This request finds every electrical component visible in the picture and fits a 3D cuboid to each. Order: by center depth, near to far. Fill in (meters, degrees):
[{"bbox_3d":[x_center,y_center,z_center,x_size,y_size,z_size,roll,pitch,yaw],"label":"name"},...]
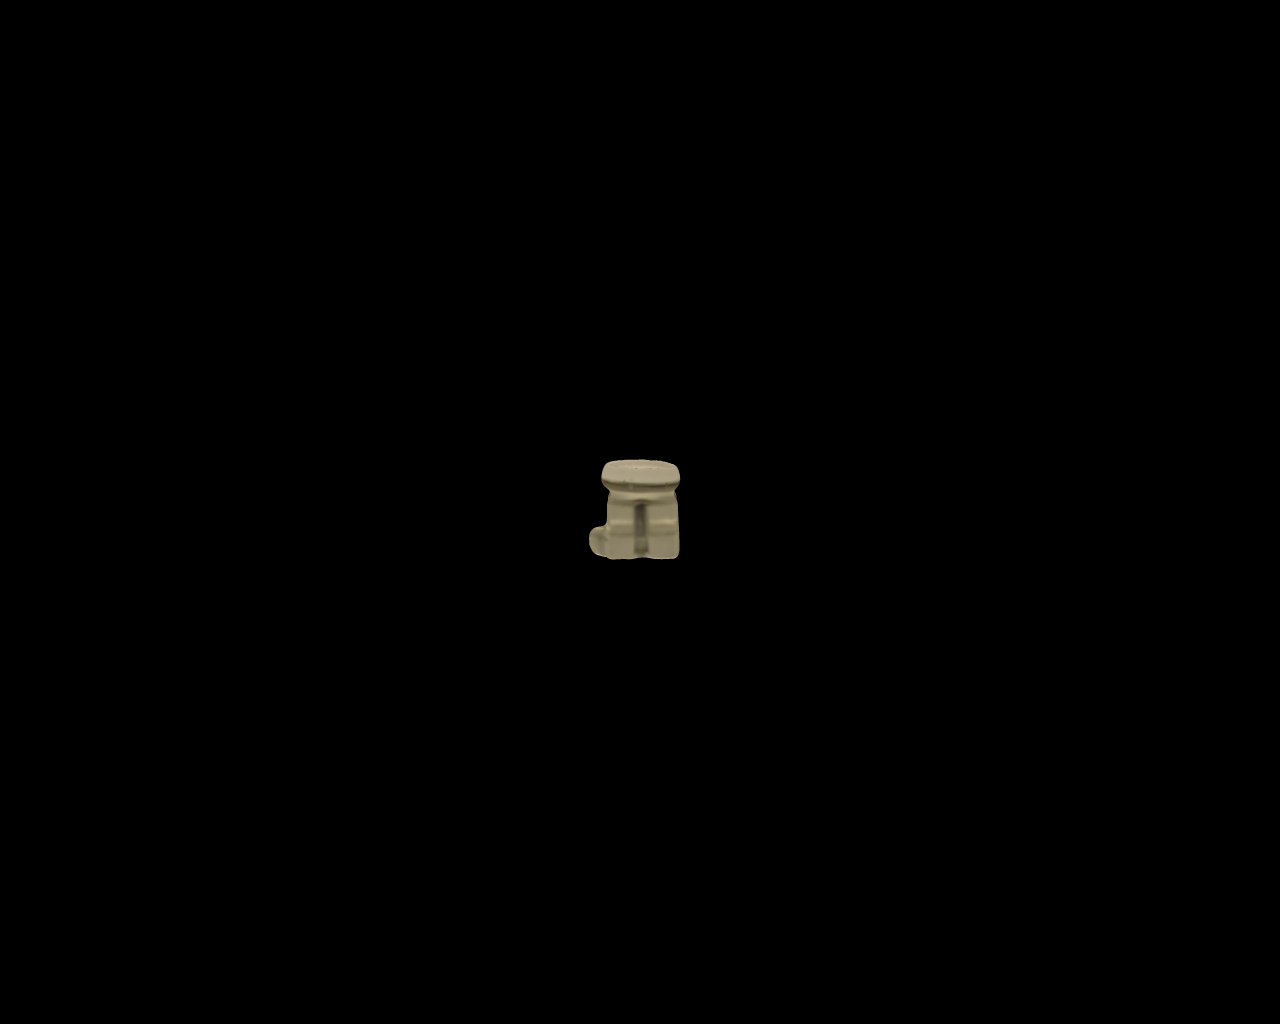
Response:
[{"bbox_3d":[0.001,-0.003,0.650,0.066,0.055,0.048,0,12,-2],"label":"electrical component"}]
